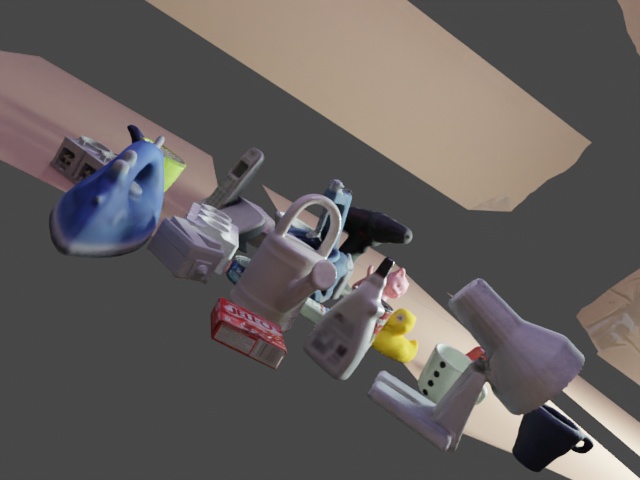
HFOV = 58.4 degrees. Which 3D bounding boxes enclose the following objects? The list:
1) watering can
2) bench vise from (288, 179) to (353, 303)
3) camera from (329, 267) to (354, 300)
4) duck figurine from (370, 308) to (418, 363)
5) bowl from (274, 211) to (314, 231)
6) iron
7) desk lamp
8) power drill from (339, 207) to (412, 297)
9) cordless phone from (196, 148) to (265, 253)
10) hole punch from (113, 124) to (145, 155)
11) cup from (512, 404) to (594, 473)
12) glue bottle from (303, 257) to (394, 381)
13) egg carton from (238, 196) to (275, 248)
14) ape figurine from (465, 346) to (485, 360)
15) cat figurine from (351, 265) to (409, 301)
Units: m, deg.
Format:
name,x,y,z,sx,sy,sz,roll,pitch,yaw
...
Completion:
name,x,y,z,sx,sy,sz,roll,pitch,yaw
watering can,-0.033,0.028,0.804,0.172,0.194,0.101,37,9,35
bench vise,0.000,-0.003,1.056,0.121,0.219,0.208,35,7,20
camera,0.011,0.047,1.246,0.143,0.101,0.137,34,7,14
duck figurine,0.143,0.168,1.045,0.105,0.086,0.077,29,7,-21
bowl,-0.052,0.002,1.392,0.167,0.074,0.167,32,7,-4
iron,-0.253,-0.069,0.733,0.119,0.141,0.258,31,7,-12
desk lamp,0.207,0.173,0.764,0.203,0.213,0.118,33,7,9
power drill,0.089,0.024,1.305,0.076,0.208,0.228,26,9,-40
cordless phone,-0.151,-0.083,1.098,0.147,0.185,0.094,37,9,38
hole punch,-0.368,-0.178,1.194,0.101,0.091,0.108,27,9,-38
cup,0.357,0.319,0.896,0.118,0.095,0.092,32,7,-2
glue bottle,0.050,0.098,0.769,0.078,0.173,0.037,37,8,34
egg carton,-0.164,-0.045,1.250,0.108,0.069,0.150,27,8,-33
ape figurine,0.296,0.250,1.118,0.076,0.092,0.078,33,7,10
cat figurine,0.157,0.108,1.387,0.128,0.117,0.067,30,7,-16
